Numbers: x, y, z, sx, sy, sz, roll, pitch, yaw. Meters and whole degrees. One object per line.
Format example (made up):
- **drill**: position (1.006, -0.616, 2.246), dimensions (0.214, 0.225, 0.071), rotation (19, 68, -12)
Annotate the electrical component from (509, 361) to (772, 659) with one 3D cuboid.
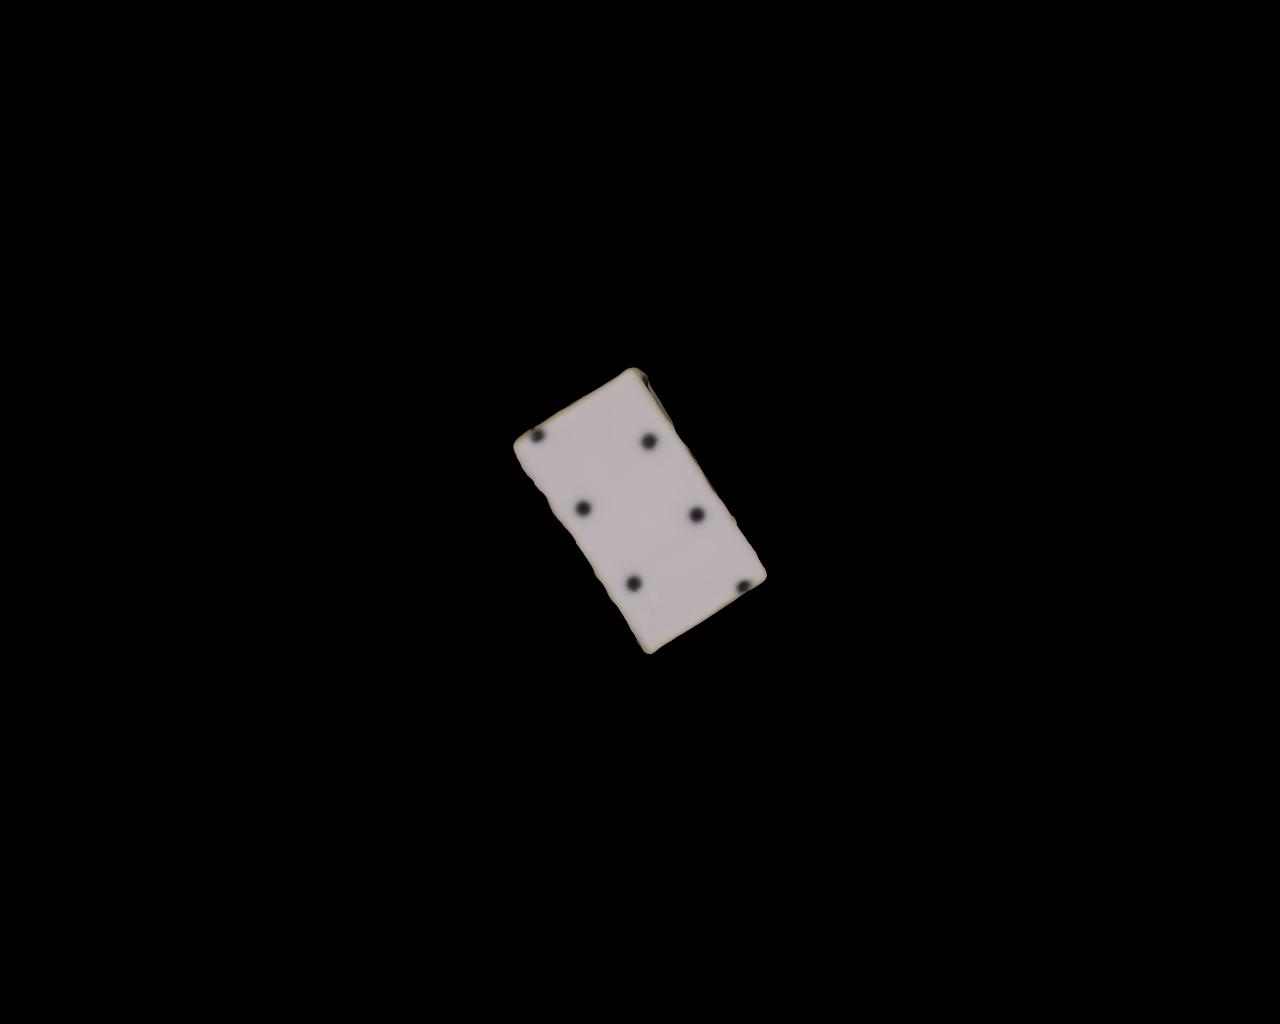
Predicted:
- **electrical component**: position (0.001, -0.003, 0.650), dimensions (0.089, 0.150, 0.062), rotation (-32, 4, 2)
